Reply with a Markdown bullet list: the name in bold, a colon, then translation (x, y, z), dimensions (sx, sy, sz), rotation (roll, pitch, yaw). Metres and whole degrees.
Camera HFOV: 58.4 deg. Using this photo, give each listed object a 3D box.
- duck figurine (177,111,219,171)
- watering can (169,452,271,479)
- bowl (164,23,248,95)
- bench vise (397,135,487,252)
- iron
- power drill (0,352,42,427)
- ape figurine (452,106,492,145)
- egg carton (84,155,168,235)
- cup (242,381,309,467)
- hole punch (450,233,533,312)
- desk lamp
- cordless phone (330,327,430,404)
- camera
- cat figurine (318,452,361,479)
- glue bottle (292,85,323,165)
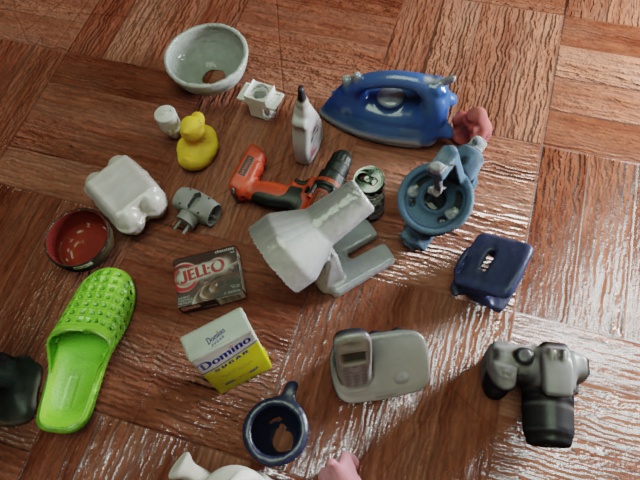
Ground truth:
- **duck figurine**: translation (-0.234, -0.188, 1.058), dimensions (0.077, 0.086, 0.104), rotation (11, 66, 9)
- **watering can**: translation (-0.117, 0.341, 0.735), dimensions (0.172, 0.194, 0.101), rotation (10, 65, 9)
- **bowl**: translation (-0.218, -0.346, 1.140), dimensions (0.167, 0.075, 0.167), rotation (-2, 64, 3)
- **bench vise**: translation (0.194, -0.106, 0.913), dimensions (0.121, 0.220, 0.207), rotation (16, 67, 12)
- **iron**: translation (0.120, -0.258, 1.036), dimensions (0.258, 0.141, 0.118), rotation (7, 65, 8)
- **power drill**: translation (-0.490, 0.204, 0.820), dimensions (0.075, 0.208, 0.229), rotation (-6, 64, 2)
- **ape figurine**: translation (0.275, -0.206, 1.027), dimensions (0.076, 0.092, 0.078), rotation (-6, 64, 1)
- **egg carton**: translation (-0.345, -0.082, 1.025), dimensions (0.107, 0.069, 0.150), rotation (-42, 69, -15)
- **cup**: translation (-0.054, 0.266, 0.822), dimensions (0.091, 0.095, 0.118), rotation (14, 66, 11)
- **hole punch**: translation (0.269, 0.046, 0.906), dimensions (0.101, 0.091, 0.109), rotation (28, 69, 16)
- **desk lamp**: translation (0.008, 0.003, 0.878), dimensions (0.203, 0.214, 0.117), rotation (-30, 66, -10)
- **cordless phone**: translation (0.085, 0.164, 0.810), dimensions (0.147, 0.185, 0.094), rotation (-12, 64, -1)
- **camera**: translation (0.308, 0.219, 0.815), dimensions (0.143, 0.101, 0.137), rotation (5, 65, 7)
- **cat figurine**: translation (0.051, 0.343, 0.764), dimensions (0.067, 0.118, 0.127), rotation (-37, 67, -13)
- **glue bottle**: translation (-0.026, -0.209, 1.005), dimensions (0.037, 0.173, 0.078), rotation (16, 66, 12)
